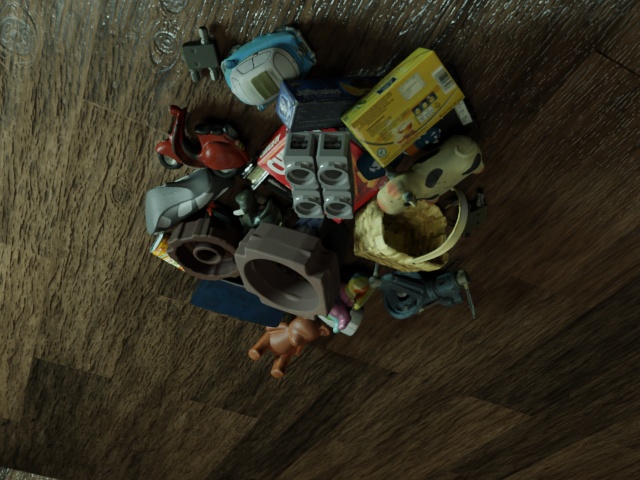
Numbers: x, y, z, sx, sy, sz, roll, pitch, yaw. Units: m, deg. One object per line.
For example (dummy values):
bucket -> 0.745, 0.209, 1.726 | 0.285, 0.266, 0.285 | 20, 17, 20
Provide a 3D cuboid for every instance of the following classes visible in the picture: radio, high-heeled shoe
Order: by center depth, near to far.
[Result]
high-heeled shoe -> -0.282, -0.078, 1.142 | 0.145, 0.086, 0.249 | -7, 162, -32
radio -> -0.189, 0.128, 1.317 | 0.229, 0.073, 0.131 | 18, 133, -15

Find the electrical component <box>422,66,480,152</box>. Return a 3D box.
electrical component -> 0.197, -0.224, 0.947 | 0.134, 0.058, 0.114 | -20, 128, 23

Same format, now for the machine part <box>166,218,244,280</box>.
machine part -> -0.238, 0.021, 1.164 | 0.179, 0.056, 0.179 | 5, 145, 4

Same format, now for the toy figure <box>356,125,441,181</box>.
toy figure -> 0.135, -0.160, 0.934 | 0.154, 0.064, 0.058 | -31, 89, 21

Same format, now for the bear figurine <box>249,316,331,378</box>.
bear figurine -> -0.075, 0.260, 1.387 | 0.120, 0.132, 0.196 | 43, 140, -14

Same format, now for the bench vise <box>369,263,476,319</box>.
bench vise -> 0.214, 0.111, 1.220 | 0.240, 0.129, 0.224 | 20, 156, -40

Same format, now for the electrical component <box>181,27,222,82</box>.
electrical component -> -0.204, -0.314, 0.914 | 0.063, 0.021, 0.093 | -1, 135, 6

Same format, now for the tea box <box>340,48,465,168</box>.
tea box -> 0.129, -0.209, 0.851 | 0.169, 0.068, 0.098 | -38, 114, 9

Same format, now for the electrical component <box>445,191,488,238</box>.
electrical component -> 0.306, -0.054, 1.120 | 0.078, 0.045, 0.102 | -30, 134, -6

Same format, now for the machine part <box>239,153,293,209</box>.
machine part -> -0.089, -0.116, 1.092 | 0.139, 0.039, 0.084 | 30, 122, -21

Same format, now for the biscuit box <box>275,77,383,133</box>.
biscuit box -> 0.030, -0.228, 0.893 | 0.203, 0.059, 0.062 | -12, 143, -28

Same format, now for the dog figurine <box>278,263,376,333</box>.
dog figurine -> -0.001, 0.106, 1.259 | 0.219, 0.191, 0.108 | 39, 168, 0

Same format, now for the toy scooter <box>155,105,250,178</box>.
toy scooter -> -0.224, -0.188, 1.007 | 0.184, 0.075, 0.135 | 6, 133, 4

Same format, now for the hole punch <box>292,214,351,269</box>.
hole punch -> -0.002, -0.003, 1.144 | 0.092, 0.116, 0.142 | -9, 131, 33

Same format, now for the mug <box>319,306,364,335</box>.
mug -> 0.043, 0.186, 1.359 | 0.107, 0.081, 0.109 | 29, 146, -9

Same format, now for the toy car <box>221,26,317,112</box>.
toy car -> -0.088, -0.273, 0.890 | 0.162, 0.103, 0.109 | -19, 131, 24

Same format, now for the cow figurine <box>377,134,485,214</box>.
cow figurine -> 0.186, -0.108, 0.922 | 0.195, 0.085, 0.127 | -33, 163, 8

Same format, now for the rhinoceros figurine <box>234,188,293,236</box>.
rhinoceros figurine -> -0.114, -0.034, 1.156 | 0.112, 0.073, 0.190 | -4, 138, 24

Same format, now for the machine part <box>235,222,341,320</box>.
machine part -> -0.062, 0.064, 1.104 | 0.202, 0.087, 0.200 | 14, 144, 18
